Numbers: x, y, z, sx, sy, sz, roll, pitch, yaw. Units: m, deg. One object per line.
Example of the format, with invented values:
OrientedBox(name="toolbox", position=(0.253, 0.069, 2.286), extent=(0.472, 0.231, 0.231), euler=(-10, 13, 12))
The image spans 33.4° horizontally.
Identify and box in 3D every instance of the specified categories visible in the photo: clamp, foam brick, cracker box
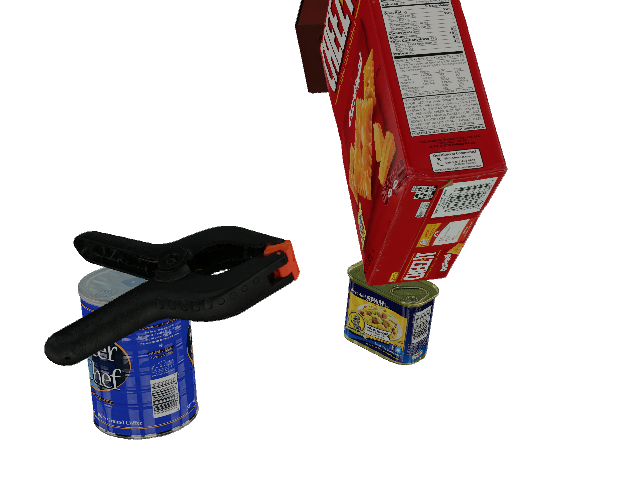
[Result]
OrientedBox(name="clamp", position=(-0.102, 0.033, 0.711), extent=(0.172, 0.120, 0.039), euler=(-6, -44, 17))
OrientedBox(name="foam brick", position=(0.011, -0.178, 0.961), extent=(0.053, 0.051, 0.078), euler=(-1, -43, 12))
OrientedBox(name="cracker box", position=(0.054, -0.098, 0.757), extent=(0.072, 0.214, 0.164), euler=(-6, -25, -11))

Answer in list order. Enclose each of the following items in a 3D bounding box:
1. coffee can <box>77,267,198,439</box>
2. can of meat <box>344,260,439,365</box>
OrientedBox(name="coffee can", position=(-0.172, 0.102, 1.016), extent=(0.103, 0.140, 0.103), euler=(-2, 20, 0))
OrientedBox(name="can of meat", position=(0.075, 0.079, 1.175), extent=(0.102, 0.084, 0.057), euler=(25, 33, 33))
